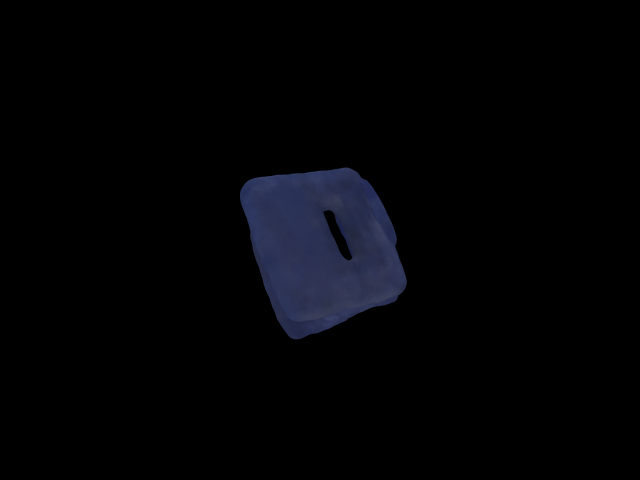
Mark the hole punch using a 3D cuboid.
[{"bbox_3d":[0.004,0.001,0.400,0.101,0.091,0.108,-21,72,-7],"label":"hole punch"}]
